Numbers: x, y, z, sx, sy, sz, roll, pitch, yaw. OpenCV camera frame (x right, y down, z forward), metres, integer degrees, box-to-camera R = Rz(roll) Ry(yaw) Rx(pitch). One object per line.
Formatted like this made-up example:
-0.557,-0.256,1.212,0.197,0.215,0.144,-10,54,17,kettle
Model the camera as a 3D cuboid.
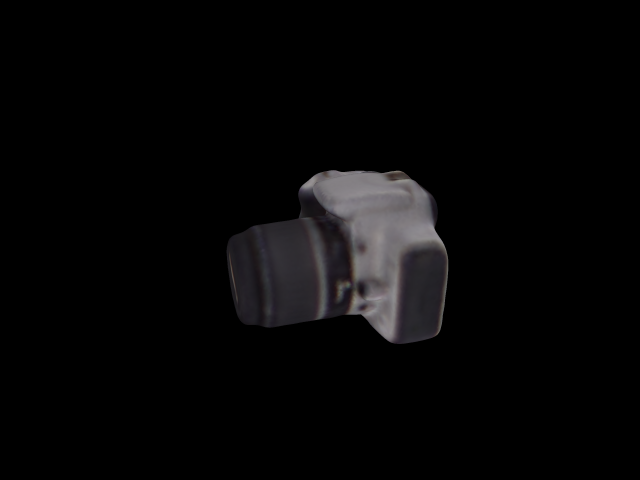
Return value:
0.004,0.001,0.400,0.137,0.101,0.143,-8,28,-16,camera
